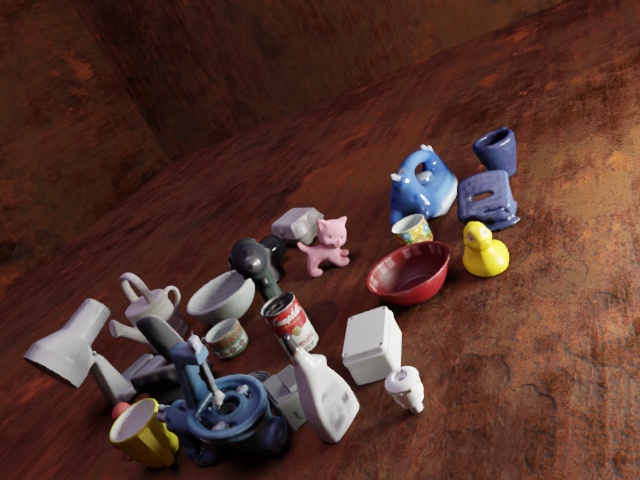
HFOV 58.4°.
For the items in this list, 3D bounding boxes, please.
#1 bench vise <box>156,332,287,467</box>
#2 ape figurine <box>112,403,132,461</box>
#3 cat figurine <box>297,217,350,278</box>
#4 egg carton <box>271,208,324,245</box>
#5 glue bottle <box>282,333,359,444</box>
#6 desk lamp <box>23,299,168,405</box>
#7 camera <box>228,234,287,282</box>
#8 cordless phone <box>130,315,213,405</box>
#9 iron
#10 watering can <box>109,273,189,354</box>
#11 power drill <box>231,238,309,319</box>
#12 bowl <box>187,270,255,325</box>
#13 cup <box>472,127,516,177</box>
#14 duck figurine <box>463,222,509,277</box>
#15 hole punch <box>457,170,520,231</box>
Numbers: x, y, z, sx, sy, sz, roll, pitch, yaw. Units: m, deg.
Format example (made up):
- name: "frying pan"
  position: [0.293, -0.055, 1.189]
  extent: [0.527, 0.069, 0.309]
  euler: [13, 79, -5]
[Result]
- name: "bench vise"
  position: [-0.177, 0.240, 0.834]
  extent: [0.207, 0.220, 0.121]
  euler: [-22, 23, 15]
- name: "ape figurine"
  position: [-0.333, 0.326, 1.006]
  extent: [0.077, 0.092, 0.076]
  euler: [-20, 23, 21]
- name: "cat figurine"
  position: [0.012, 0.005, 1.270]
  extent: [0.127, 0.118, 0.067]
  euler: [-24, 22, 11]
- name: "egg carton"
  position: [-0.059, -0.035, 1.507]
  extent: [0.107, 0.069, 0.149]
  euler: [-41, 25, -30]
- name: "glue bottle"
  position: [-0.007, 0.196, 0.793]
  extent: [0.037, 0.173, 0.078]
  euler: [-6, 31, 43]
- name: "desk lamp"
  position: [-0.464, 0.242, 1.184]
  extent: [0.117, 0.214, 0.204]
  euler: [-5, 32, 45]
- name: "camera"
  position: [-0.143, 0.039, 1.401]
  extent: [0.137, 0.101, 0.142]
  euler: [-42, 25, -30]
- name: "cordless phone"
  position: [-0.304, 0.220, 1.079]
  extent: [0.147, 0.185, 0.094]
  euler: [-21, 23, 18]
- name: "iron"
  position: [0.232, -0.142, 1.298]
  extent: [0.118, 0.142, 0.259]
  euler: [-10, 28, 39]
- name: "watering can"
  position: [-0.397, 0.161, 1.309]
  extent: [0.100, 0.194, 0.173]
  euler: [-16, 25, 28]
- name: "power drill"
  position: [-0.104, 0.085, 1.106]
  extent: [0.075, 0.209, 0.229]
  euler: [-31, 22, -7]
- name: "bowl"
  position: [-0.211, 0.141, 1.293]
  extent: [0.167, 0.075, 0.167]
  euler: [-24, 22, 11]
- name: "cup"
  position: [0.399, -0.191, 1.268]
  extent: [0.091, 0.095, 0.118]
  euler: [-8, 29, 41]
- name: "duck figurine"
  position: [0.276, 0.006, 0.993]
  extent: [0.077, 0.086, 0.104]
  euler: [-26, 22, 6]
- name: "hole punch"
  position: [0.321, -0.073, 1.108]
  extent: [0.108, 0.091, 0.101]
  euler: [-16, 25, 29]
